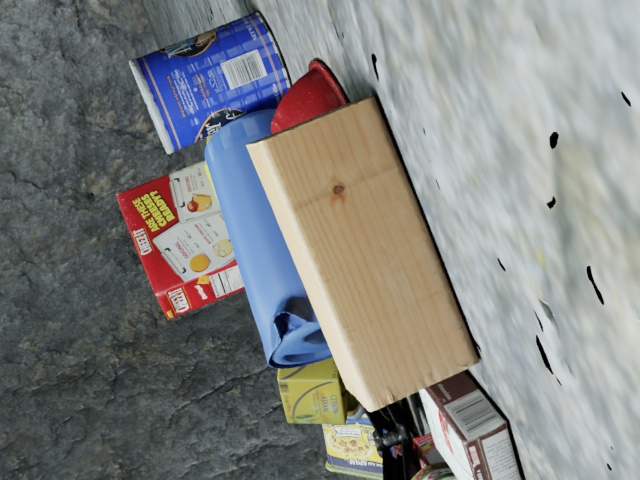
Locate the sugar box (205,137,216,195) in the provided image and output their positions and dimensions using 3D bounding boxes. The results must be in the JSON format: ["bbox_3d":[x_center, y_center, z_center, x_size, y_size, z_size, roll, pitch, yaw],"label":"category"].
[{"bbox_3d":[-0.102,-0.133,1.255,0.093,0.048,0.176,78,-171,-56],"label":"sugar box"}]

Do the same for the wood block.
[{"bbox_3d":[0.030,0.008,0.786,0.090,0.090,0.206,-159,46,-79],"label":"wood block"}]

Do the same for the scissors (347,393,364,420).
[{"bbox_3d":[0.035,0.130,1.216,0.016,0.096,0.202,27,-168,-28],"label":"scissors"}]

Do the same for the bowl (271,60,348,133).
[{"bbox_3d":[0.001,-0.068,0.906,0.162,0.055,0.162,157,90,-83],"label":"bowl"}]

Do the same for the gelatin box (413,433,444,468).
[{"bbox_3d":[0.126,0.247,1.068,0.073,0.030,0.089,-122,12,-55],"label":"gelatin box"}]

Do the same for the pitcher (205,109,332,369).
[{"bbox_3d":[-0.023,-0.003,1.066,0.149,0.144,0.243,111,140,-63],"label":"pitcher"}]

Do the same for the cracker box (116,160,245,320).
[{"bbox_3d":[-0.116,-0.018,1.286,0.072,0.213,0.164,78,167,-55],"label":"cracker box"}]

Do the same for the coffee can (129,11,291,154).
[{"bbox_3d":[-0.111,-0.161,1.093,0.103,0.140,0.103,157,90,-83],"label":"coffee can"}]

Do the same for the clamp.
[{"bbox_3d":[0.070,0.193,1.086,0.210,0.036,0.164,37,-147,-73],"label":"clamp"}]

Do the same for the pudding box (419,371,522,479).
[{"bbox_3d":[0.114,0.151,0.824,0.113,0.039,0.090,-122,11,-61],"label":"pudding box"}]

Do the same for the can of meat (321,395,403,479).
[{"bbox_3d":[0.050,0.220,1.220,0.102,0.057,0.084,2,112,33],"label":"can of meat"}]
